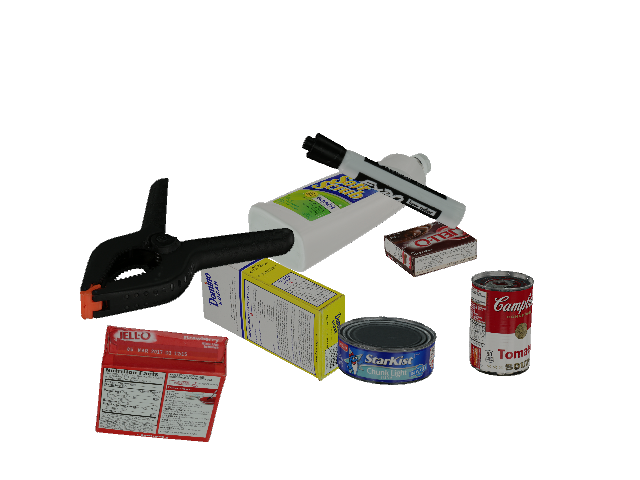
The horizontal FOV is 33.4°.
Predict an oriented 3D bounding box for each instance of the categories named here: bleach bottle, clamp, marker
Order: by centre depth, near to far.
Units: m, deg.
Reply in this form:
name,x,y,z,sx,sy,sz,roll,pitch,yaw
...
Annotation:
name,x,y,z,sx,sy,sz,roll,pitch,yaw
marker,0.043,-0.042,0.735,0.121,0.020,0.020,26,-4,-8
clamp,-0.149,0.007,0.974,0.165,0.036,0.209,26,38,31
bleach bottle,0.037,-0.051,1.315,0.250,0.068,0.103,-30,44,-34

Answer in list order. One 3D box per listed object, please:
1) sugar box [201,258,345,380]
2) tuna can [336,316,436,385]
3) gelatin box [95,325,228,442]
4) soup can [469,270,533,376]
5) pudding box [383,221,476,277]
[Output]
name,x,y,z,sx,sy,sz,roll,pitch,yaw
sugar box,-0.052,0.070,1.138,0.176,0.093,0.048,27,40,36
tuna can,0.057,0.095,0.928,0.086,0.034,0.086,2,14,-1
gelatin box,-0.099,0.089,0.655,0.073,0.030,0.089,6,-39,-10
soup can,0.200,0.092,1.187,0.068,0.102,0.068,0,14,0
pudding box,0.165,0.010,1.605,0.113,0.039,0.090,-17,27,-20
